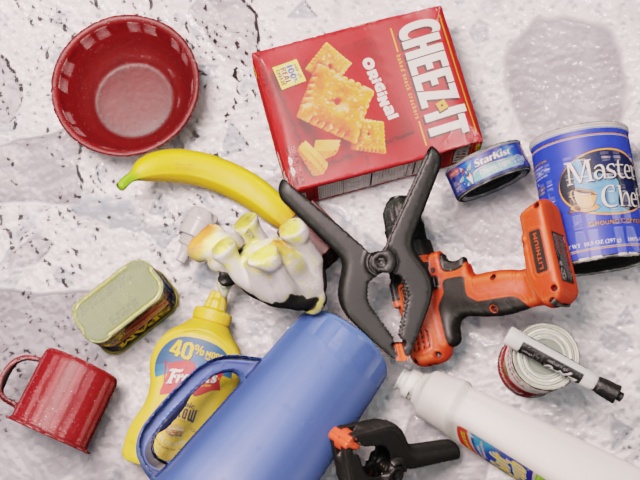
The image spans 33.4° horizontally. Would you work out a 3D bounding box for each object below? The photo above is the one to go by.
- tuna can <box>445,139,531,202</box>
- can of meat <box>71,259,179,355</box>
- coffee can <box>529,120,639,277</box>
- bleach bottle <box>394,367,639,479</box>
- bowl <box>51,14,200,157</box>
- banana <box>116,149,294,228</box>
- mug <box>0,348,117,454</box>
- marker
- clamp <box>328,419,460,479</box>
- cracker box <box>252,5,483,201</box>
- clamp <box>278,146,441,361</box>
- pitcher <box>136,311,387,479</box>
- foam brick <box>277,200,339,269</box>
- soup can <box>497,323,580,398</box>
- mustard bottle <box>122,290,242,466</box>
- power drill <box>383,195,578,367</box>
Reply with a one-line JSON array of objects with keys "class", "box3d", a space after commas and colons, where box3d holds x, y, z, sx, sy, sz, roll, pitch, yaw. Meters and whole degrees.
[{"class": "tuna can", "box3d": [0.177, -0.072, 1.121, 0.086, 0.086, 0.034, -21, 80, -3]}, {"class": "can of meat", "box3d": [-0.201, 0.069, 1.106, 0.102, 0.084, 0.057, -39, 80, -6]}, {"class": "coffee can", "box3d": [0.278, -0.040, 1.102, 0.103, 0.103, 0.140, -7, 78, 0]}, {"class": "bleach bottle", "box3d": [0.190, 0.201, 1.066, 0.251, 0.102, 0.068, 28, 71, 14]}, {"class": "bowl", "box3d": [-0.208, -0.162, 1.170, 0.162, 0.055, 0.162, 0, 78, 2]}, {"class": "banana", "box3d": [-0.115, -0.059, 1.144, 0.197, 0.037, 0.069, 13, 68, -10]}, {"class": "mug", "box3d": [-0.270, 0.157, 1.087, 0.117, 0.093, 0.081, 23, 75, 3]}, {"class": "marker", "box3d": [0.230, 0.119, 1.006, 0.121, 0.020, 0.020, 29, 80, 8]}, {"class": "clamp", "box3d": [0.073, 0.217, 1.043, 0.039, 0.171, 0.120, 16, 63, 43]}, {"class": "cracker box", "box3d": [0.049, -0.144, 1.148, 0.213, 0.072, 0.164, -15, 78, -2]}, {"class": "clamp", "box3d": [0.067, 0.014, 1.060, 0.164, 0.036, 0.210, -19, 90, 0]}, {"class": "pitcher", "box3d": [-0.050, 0.180, 1.034, 0.145, 0.149, 0.242, 17, 58, 40]}, {"class": "foam brick", "box3d": [-0.007, 0.001, 1.116, 0.053, 0.078, 0.051, -42, 78, -7]}, {"class": "soup can", "box3d": [0.218, 0.122, 1.070, 0.068, 0.102, 0.068, 0, 78, 2]}, {"class": "mustard bottle", "box3d": [-0.131, 0.145, 1.100, 0.096, 0.058, 0.191, 15, 79, 4]}, {"class": "power drill", "box3d": [0.155, 0.021, 1.081, 0.188, 0.057, 0.184, -20, 75, 31]}]
